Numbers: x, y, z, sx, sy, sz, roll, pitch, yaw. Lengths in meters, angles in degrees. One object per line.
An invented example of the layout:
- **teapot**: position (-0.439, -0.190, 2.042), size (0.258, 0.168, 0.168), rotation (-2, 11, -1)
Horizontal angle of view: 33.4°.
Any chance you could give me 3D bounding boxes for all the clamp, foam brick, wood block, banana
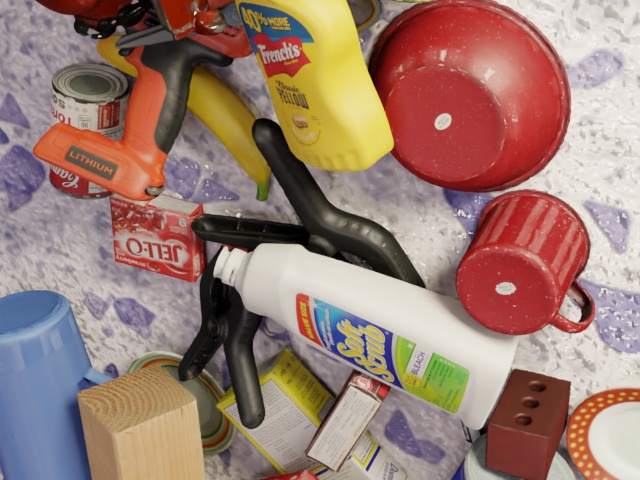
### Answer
- **clamp**: position (-0.006, 0.001, 0.906), size (0.210, 0.036, 0.165), rotation (37, 141, -11)
- **foam brick**: position (0.175, 0.155, 0.895), size (0.053, 0.078, 0.051), rotation (12, 126, 21)
- **wood block**: position (-0.171, 0.243, 1.068), size (0.090, 0.090, 0.206), rotation (30, 131, 49)
- **clamp**: position (-0.079, 0.087, 0.983), size (0.120, 0.039, 0.172), rotation (32, 122, 34)
- **banana**: position (-0.105, -0.114, 0.899), size (0.198, 0.037, 0.070), rotation (44, 127, -4)

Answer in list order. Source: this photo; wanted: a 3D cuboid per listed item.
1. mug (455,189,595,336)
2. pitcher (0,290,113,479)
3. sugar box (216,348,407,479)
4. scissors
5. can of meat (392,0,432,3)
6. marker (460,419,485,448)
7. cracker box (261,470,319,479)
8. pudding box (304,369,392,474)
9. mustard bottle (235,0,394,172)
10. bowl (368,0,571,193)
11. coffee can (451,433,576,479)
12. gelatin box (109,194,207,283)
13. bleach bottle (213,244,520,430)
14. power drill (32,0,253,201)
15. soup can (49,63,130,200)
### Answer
- **mug**: position (0.162, 0.028, 0.819), size (0.117, 0.081, 0.093), rotation (42, 129, -2)
- **pitcher**: position (-0.278, 0.179, 1.125), size (0.145, 0.149, 0.243), rotation (27, 133, 53)
- **sugar box**: position (-0.008, 0.195, 1.038), size (0.176, 0.048, 0.094), rotation (46, 130, -10)
- **scissors**: position (-0.054, -0.189, 0.795), size (0.201, 0.016, 0.096), rotation (1, 110, 1)
- **can of meat**: position (0.067, -0.213, 0.706), size (0.058, 0.102, 0.084), rotation (7, 124, 23)
- **marker**: position (0.128, 0.139, 0.946), size (0.020, 0.020, 0.121), rotation (-3, 118, 29)
- **cracker box**: position (-0.010, 0.308, 1.045), size (0.164, 0.072, 0.214), rotation (44, 154, -4)
- **pudding box**: position (0.035, 0.141, 0.951), size (0.039, 0.090, 0.114), rotation (30, 129, 7)
- **mustard bottle**: position (-0.013, -0.142, 0.753), size (0.096, 0.058, 0.191), rotation (24, 144, 47)
- **bowl**: position (0.100, -0.096, 0.791), size (0.162, 0.055, 0.162), rotation (13, 124, 20)
- **coffee can**: position (0.153, 0.250, 0.944), size (0.103, 0.102, 0.140), rotation (29, 132, 9)
- **gelatin box**: position (-0.151, -0.005, 0.996), size (0.089, 0.030, 0.073), rotation (15, 125, 19)
- **bleach bottle**: position (0.032, 0.067, 0.880), size (0.251, 0.068, 0.103), rotation (21, 139, 8)
- **power drill**: position (-0.157, -0.138, 0.846), size (0.184, 0.057, 0.188), rotation (26, 98, 4)
- **soup can**: position (-0.204, -0.096, 0.943), size (0.068, 0.068, 0.102), rotation (22, 127, 14)
